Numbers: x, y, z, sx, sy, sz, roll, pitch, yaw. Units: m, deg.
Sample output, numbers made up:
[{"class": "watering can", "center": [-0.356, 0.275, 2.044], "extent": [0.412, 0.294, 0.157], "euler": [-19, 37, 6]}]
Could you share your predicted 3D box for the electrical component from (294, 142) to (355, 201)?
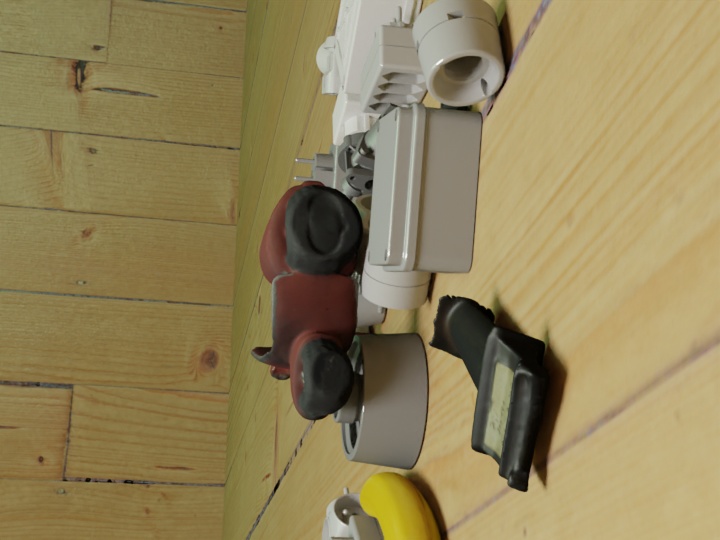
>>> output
[{"class": "electrical component", "center": [-0.029, -0.099, 1.098], "extent": [0.047, 0.077, 0.065], "euler": [159, 115, -78]}]

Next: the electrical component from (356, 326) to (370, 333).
[{"class": "electrical component", "center": [-0.021, 0.051, 1.049], "extent": [0.078, 0.058, 0.057], "euler": [113, 156, -59]}]

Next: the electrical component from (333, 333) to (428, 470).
[{"class": "electrical component", "center": [0.011, 0.101, 0.847], "extent": [0.108, 0.060, 0.108], "euler": [-176, 90, -80]}]

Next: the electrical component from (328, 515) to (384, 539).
[{"class": "electrical component", "center": [-0.006, 0.227, 0.837], "extent": [0.065, 0.077, 0.047], "euler": [-117, 34, -70]}]

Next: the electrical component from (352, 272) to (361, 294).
[{"class": "electrical component", "center": [0.000, 0.000, 0.941], "extent": [0.043, 0.062, 0.043], "euler": [-176, 90, -79]}]

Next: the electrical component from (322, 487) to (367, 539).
[{"class": "electrical component", "center": [-0.010, 0.227, 0.950], "extent": [0.079, 0.044, 0.077], "euler": [-102, 19, -57]}]

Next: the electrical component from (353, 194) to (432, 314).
[{"class": "electrical component", "center": [0.020, -0.002, 0.864], "extent": [0.138, 0.052, 0.073], "euler": [-107, 23, -63]}]

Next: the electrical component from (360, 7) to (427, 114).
[{"class": "electrical component", "center": [0.031, -0.180, 0.890], "extent": [0.083, 0.047, 0.075], "euler": [122, 150, -69]}]

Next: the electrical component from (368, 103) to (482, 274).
[{"class": "electrical component", "center": [0.043, -0.054, 0.747], "extent": [0.078, 0.057, 0.113], "euler": [179, 96, -79]}]

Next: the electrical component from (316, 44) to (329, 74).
[{"class": "electrical component", "center": [-0.022, -0.237, 1.219], "extent": [0.065, 0.044, 0.044], "euler": [-131, 46, -69]}]

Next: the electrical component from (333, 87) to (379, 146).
[{"class": "electrical component", "center": [0.003, -0.136, 1.024], "extent": [0.065, 0.047, 0.076], "euler": [110, 161, -56]}]

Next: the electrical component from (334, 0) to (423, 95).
[{"class": "electrical component", "center": [0.014, -0.227, 0.980], "extent": [0.108, 0.056, 0.108], "euler": [-100, 18, -53]}]

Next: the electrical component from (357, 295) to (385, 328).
[{"class": "electrical component", "center": [-0.013, 0.034, 0.974], "extent": [0.040, 0.078, 0.040], "euler": [171, 90, -71]}]

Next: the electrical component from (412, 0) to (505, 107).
[{"class": "electrical component", "center": [0.064, -0.137, 0.683], "extent": [0.055, 0.055, 0.047], "euler": [109, 159, -53]}]

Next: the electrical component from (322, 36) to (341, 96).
[{"class": "electrical component", "center": [-0.009, -0.206, 1.094], "extent": [0.078, 0.058, 0.057], "euler": [-144, 57, -78]}]
